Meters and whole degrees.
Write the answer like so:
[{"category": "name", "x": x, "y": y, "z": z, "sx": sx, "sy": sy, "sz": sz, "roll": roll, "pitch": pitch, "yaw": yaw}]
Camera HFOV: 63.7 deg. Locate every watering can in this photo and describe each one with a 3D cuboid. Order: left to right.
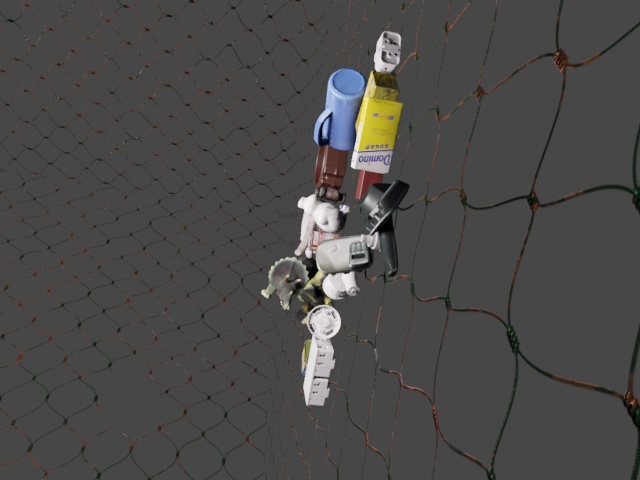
[{"category": "watering can", "x": -0.023, "y": -0.042, "z": 1.877, "sx": 0.347, "sy": 0.104, "sz": 0.224, "roll": 0, "pitch": -84, "yaw": -79}]

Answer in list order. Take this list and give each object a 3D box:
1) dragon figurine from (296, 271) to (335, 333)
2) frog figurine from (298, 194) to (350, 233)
[{"category": "dragon figurine", "x": 0.002, "y": 0.146, "z": 1.726, "sx": 0.248, "sy": 0.122, "sz": 0.402, "roll": -83, "pitch": 8, "yaw": -61}, {"category": "frog figurine", "x": 0.005, "y": -0.085, "z": 1.695, "sx": 0.139, "sy": 0.159, "sz": 0.121, "roll": -111, "pitch": 29, "yaw": -71}]
